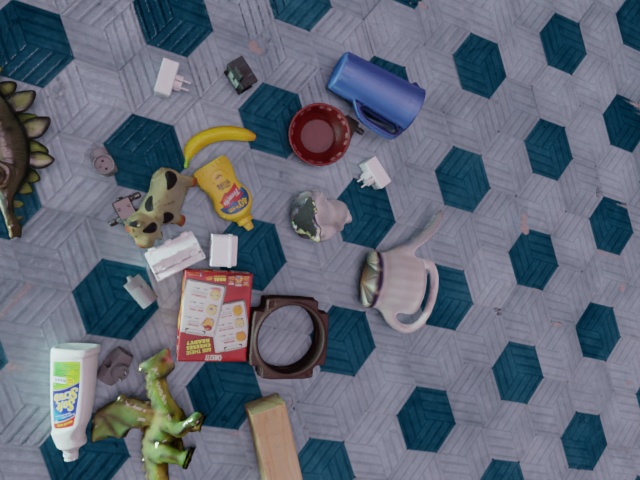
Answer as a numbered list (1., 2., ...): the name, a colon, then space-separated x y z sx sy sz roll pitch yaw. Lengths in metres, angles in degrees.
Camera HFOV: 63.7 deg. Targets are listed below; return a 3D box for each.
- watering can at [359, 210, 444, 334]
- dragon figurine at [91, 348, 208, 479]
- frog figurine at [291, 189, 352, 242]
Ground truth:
1. watering can: 0.224 0.075 1.393 0.224 0.104 0.349 11 86 -17
2. dragon figurine: -0.405 0.452 1.187 0.242 0.122 0.410 22 91 -4
3. frog figurine: 0.004 -0.067 1.341 0.161 0.121 0.137 -23 90 -53
